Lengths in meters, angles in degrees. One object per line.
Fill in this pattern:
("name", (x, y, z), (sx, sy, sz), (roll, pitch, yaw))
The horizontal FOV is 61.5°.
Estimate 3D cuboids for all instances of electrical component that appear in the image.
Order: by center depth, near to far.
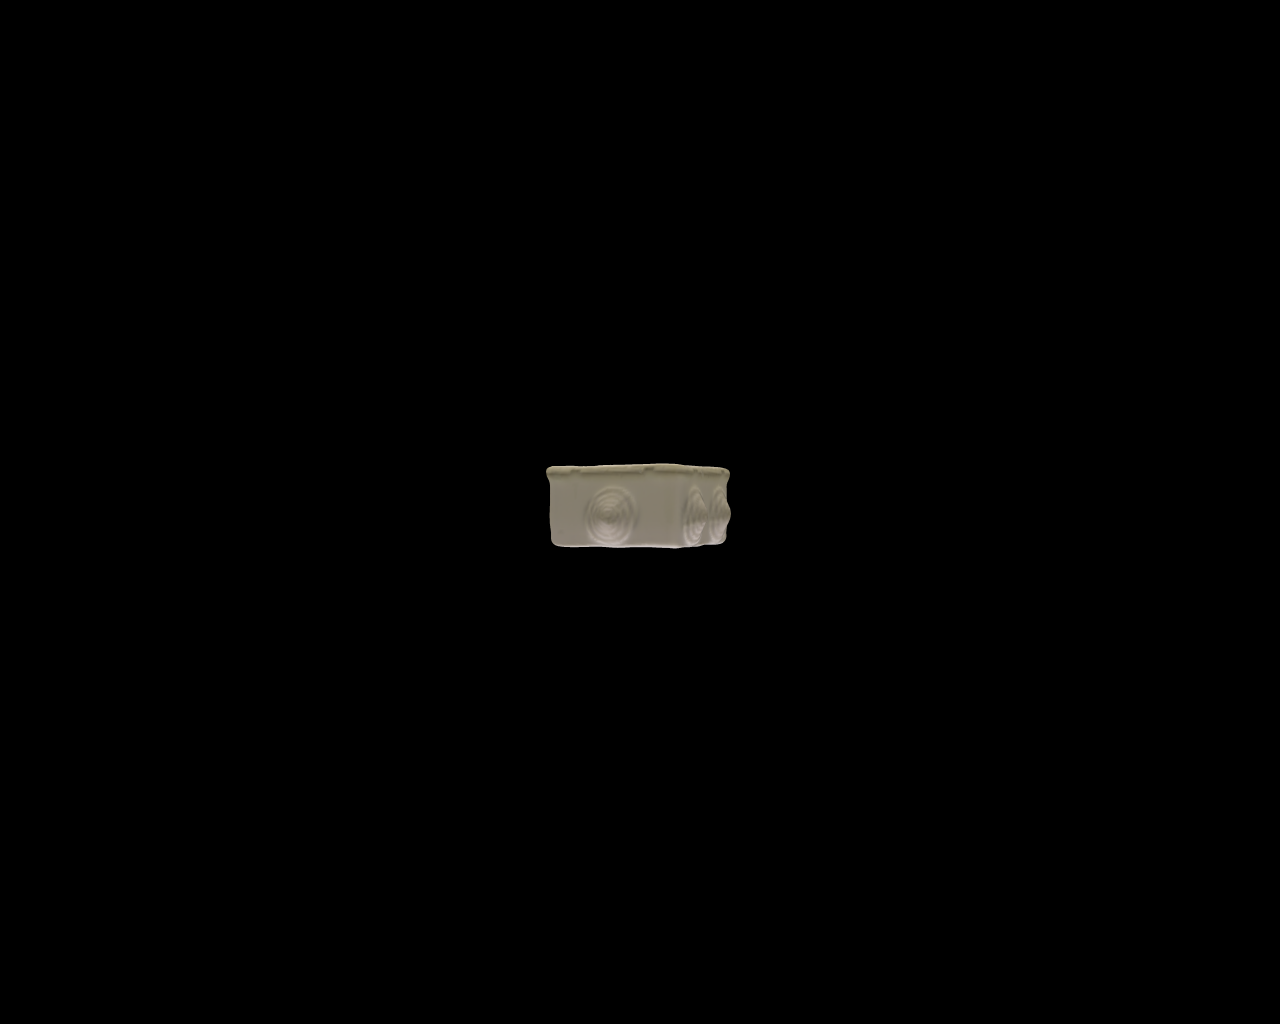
("electrical component", (0.001, -0.003, 0.650), (0.100, 0.048, 0.100), (0, 0, 24))
